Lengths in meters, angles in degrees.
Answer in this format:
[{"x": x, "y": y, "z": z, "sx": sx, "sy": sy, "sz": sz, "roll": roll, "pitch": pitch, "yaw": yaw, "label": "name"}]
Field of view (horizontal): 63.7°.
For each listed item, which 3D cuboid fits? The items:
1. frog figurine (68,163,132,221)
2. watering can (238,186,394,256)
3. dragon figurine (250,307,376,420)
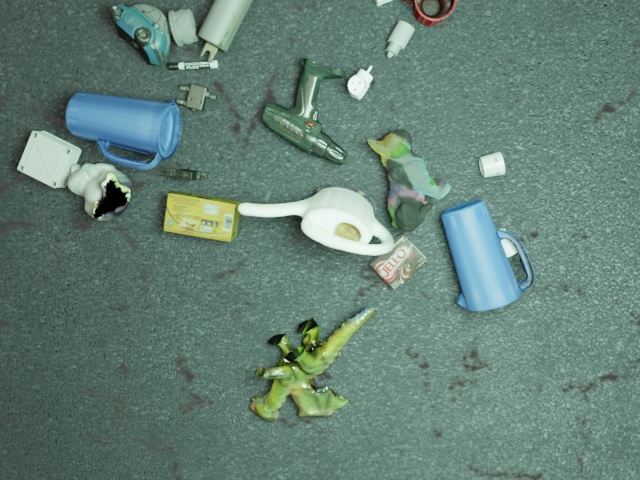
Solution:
[{"x": -0.545, "y": -0.124, "z": 1.266, "sx": 0.161, "sy": 0.123, "sz": 0.135, "roll": 23, "pitch": 111, "yaw": 36, "label": "frog figurine"}, {"x": 0.004, "y": -0.059, "z": 1.171, "sx": 0.348, "sy": 0.229, "sz": 0.102, "roll": 18, "pitch": 117, "yaw": 0, "label": "watering can"}, {"x": -0.008, "y": 0.338, "z": 1.298, "sx": 0.409, "sy": 0.124, "sz": 0.239, "roll": -24, "pitch": 113, "yaw": 8, "label": "dragon figurine"}]
